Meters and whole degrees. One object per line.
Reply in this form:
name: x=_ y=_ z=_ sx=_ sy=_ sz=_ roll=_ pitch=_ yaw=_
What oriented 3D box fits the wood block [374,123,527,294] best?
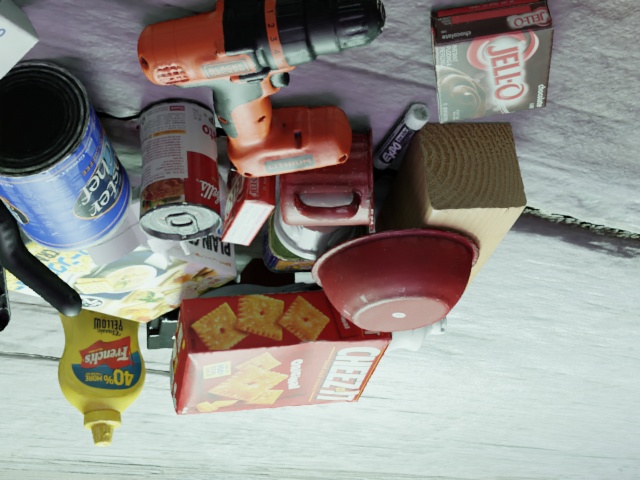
wood block: x=0.120 y=-0.024 z=1.041 sx=0.090 sy=0.090 sz=0.206 roll=-2 pitch=155 yaw=-10

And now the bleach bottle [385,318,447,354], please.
bleach bottle: x=0.032 y=0.116 z=1.320 sx=0.250 sy=0.102 sz=0.068 roll=-2 pitch=-173 yaw=-9

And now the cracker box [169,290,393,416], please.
cracker box: x=-0.047 y=0.123 z=1.139 sx=0.213 sy=0.072 sz=0.164 roll=-2 pitch=149 yaw=-14

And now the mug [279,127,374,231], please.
mug: x=0.006 y=-0.048 z=0.944 sx=0.081 sy=0.117 sz=0.093 roll=-1 pitch=122 yaw=2

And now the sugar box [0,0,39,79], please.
sugar box: x=-0.290 y=-0.112 z=0.739 sx=0.176 sy=0.048 sz=0.093 roll=-43 pitch=145 yaw=11

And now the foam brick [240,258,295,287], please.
foam brick: x=-0.059 y=0.066 z=1.219 sx=0.053 sy=0.078 sz=0.051 roll=6 pitch=154 yaw=-20

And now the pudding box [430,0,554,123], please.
pudding box: x=0.135 y=-0.142 z=0.844 sx=0.090 sy=0.039 sz=0.113 roll=-7 pitch=155 yaw=5

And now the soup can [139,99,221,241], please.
soup can: x=-0.119 y=-0.058 z=0.899 sx=0.068 sy=0.102 sz=0.068 roll=-4 pitch=155 yaw=-2

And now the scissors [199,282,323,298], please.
scissors: x=-0.032 y=0.066 z=1.146 sx=0.201 sy=0.016 sz=0.096 roll=-6 pitch=146 yaw=-12

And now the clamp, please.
clamp: x=-0.288 y=0.010 z=0.973 sx=0.120 sy=0.039 sz=0.171 roll=-7 pitch=119 yaw=25

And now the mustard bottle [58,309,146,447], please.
mustard bottle: x=-0.244 y=0.135 z=1.193 sx=0.096 sy=0.191 sz=0.058 roll=8 pitch=153 yaw=-27

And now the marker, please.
marker: x=0.067 y=-0.086 z=0.977 sx=0.020 sy=0.020 sz=0.121 roll=4 pitch=154 yaw=-20

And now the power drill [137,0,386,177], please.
power drill: x=-0.028 y=-0.122 z=0.836 sx=0.184 sy=0.057 sz=0.187 roll=-6 pitch=153 yaw=11

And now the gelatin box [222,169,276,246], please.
gelatin box: x=-0.065 y=-0.046 z=0.970 sx=0.030 sy=0.073 sz=0.089 roll=10 pitch=153 yaw=-15

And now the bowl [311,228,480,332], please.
bowl: x=0.074 y=0.046 z=1.007 sx=0.162 sy=0.055 sz=0.162 roll=-4 pitch=156 yaw=-2

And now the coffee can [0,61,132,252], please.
coffee can: x=-0.219 y=-0.064 z=0.867 sx=0.103 sy=0.103 sz=0.140 roll=-6 pitch=156 yaw=2

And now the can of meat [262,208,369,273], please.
can of meat: x=-0.007 y=0.001 z=1.096 sx=0.102 sy=0.057 sz=0.084 roll=0 pitch=167 yaw=-9
